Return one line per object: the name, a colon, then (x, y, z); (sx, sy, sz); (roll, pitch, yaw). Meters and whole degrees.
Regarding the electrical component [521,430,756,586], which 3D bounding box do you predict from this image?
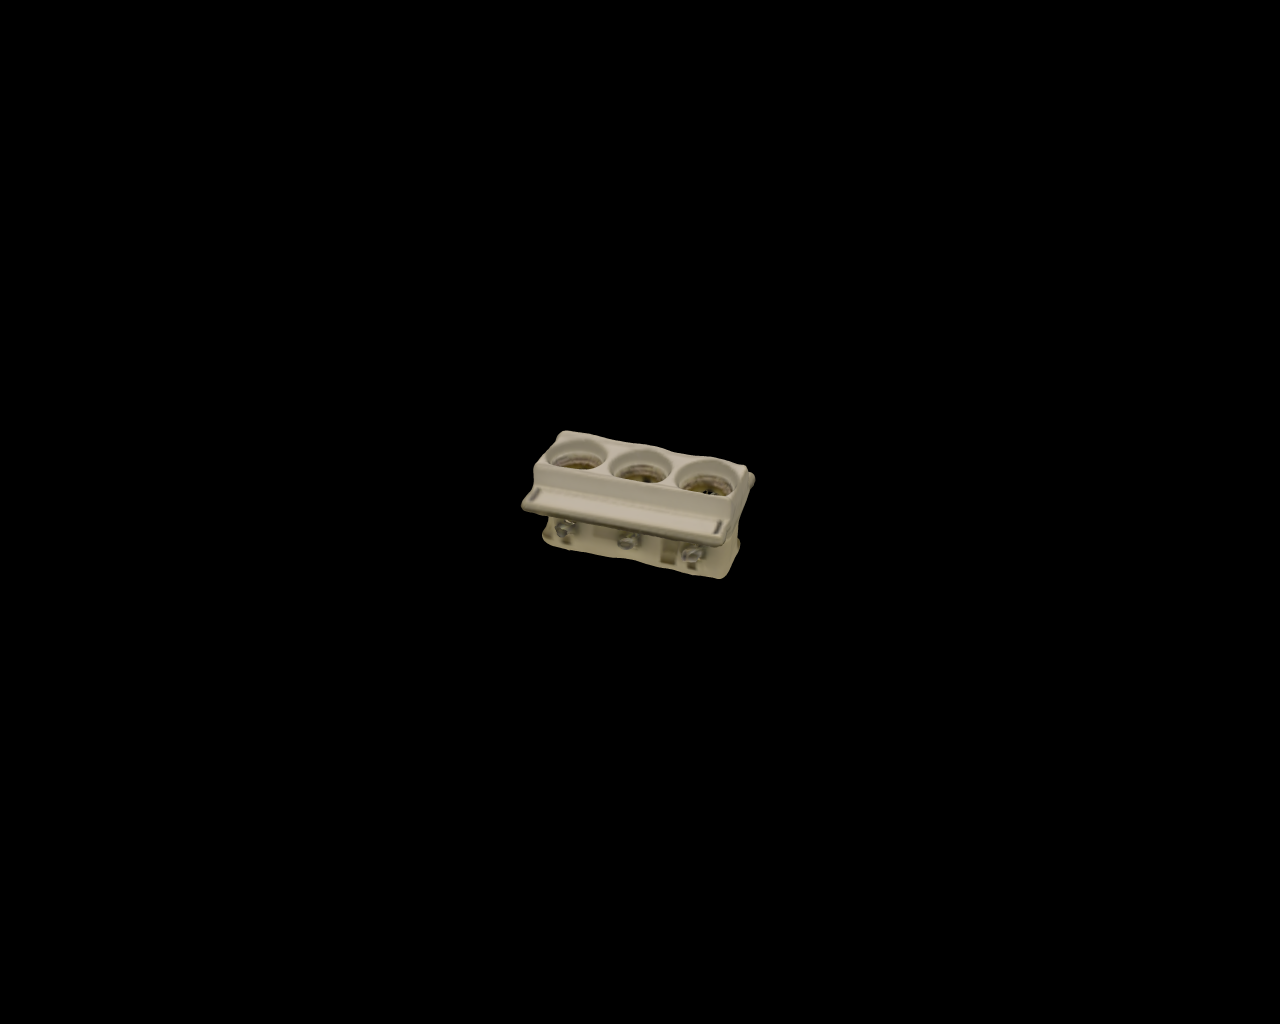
electrical component: (0.001, -0.003, 0.650); (0.121, 0.063, 0.079); (11, 36, 16)
